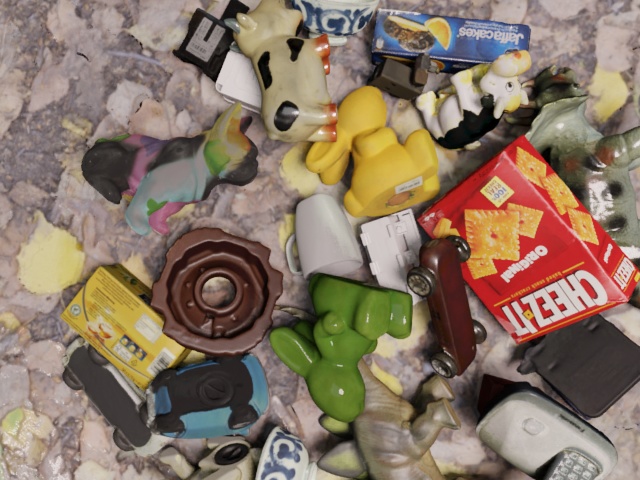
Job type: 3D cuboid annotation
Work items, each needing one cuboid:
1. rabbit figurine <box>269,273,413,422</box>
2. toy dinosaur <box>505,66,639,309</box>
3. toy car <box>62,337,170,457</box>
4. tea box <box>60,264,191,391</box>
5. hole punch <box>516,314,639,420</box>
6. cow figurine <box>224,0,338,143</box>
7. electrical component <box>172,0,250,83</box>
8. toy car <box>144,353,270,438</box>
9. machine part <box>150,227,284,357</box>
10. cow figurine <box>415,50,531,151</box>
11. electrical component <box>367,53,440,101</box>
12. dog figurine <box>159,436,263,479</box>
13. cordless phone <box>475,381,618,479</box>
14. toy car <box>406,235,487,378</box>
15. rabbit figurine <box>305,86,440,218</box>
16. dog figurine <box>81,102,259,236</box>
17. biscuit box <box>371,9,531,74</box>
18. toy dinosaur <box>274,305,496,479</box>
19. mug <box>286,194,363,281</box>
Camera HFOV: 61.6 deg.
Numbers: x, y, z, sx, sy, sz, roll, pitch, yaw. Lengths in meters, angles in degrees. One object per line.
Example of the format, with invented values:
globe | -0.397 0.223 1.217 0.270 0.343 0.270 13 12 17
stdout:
rabbit figurine | 0.018 0.132 0.657 0.159 0.121 0.170 11 89 25
toy dinosaur | 0.353 -0.034 0.678 0.192 0.131 0.404 -14 93 19
toy car | -0.294 0.223 0.778 0.073 0.056 0.202 -43 84 11
tea box | -0.267 0.123 0.767 0.170 0.068 0.098 41 93 6
hole punch | 0.346 0.160 0.697 0.142 0.092 0.116 -45 55 6
cow figurine | -0.048 -0.214 0.673 0.127 0.085 0.195 -7 77 -4
electrical component | -0.145 -0.291 0.765 0.075 0.048 0.119 36 95 4
toy car | -0.150 0.226 0.731 0.162 0.102 0.109 -11 48 -16
machine part | -0.138 0.072 0.729 0.179 0.056 0.179 3 70 -9
cow figurine | 0.198 -0.166 0.669 0.068 0.167 0.098 -22 94 -24
electrical component | 0.111 -0.217 0.712 0.078 0.102 0.045 22 89 -7
dog figurine | -0.139 0.386 0.748 0.172 0.121 0.190 -11 103 10
cordless phone | 0.236 0.273 0.623 0.147 0.088 0.184 34 78 2
toy car | 0.161 0.087 0.684 0.053 0.089 0.201 12 132 43
rabbit figurine | 0.066 -0.120 0.722 0.162 0.121 0.173 -23 73 15
dog figurine | -0.193 -0.118 0.744 0.219 0.108 0.191 -45 83 0
biscuit box | 0.172 -0.260 0.720 0.203 0.063 0.059 8 92 7
toy dinosaur | 0.096 0.266 0.710 0.198 0.105 0.471 -31 76 10
mug | -0.002 -0.002 0.737 0.110 0.080 0.107 -26 68 38
